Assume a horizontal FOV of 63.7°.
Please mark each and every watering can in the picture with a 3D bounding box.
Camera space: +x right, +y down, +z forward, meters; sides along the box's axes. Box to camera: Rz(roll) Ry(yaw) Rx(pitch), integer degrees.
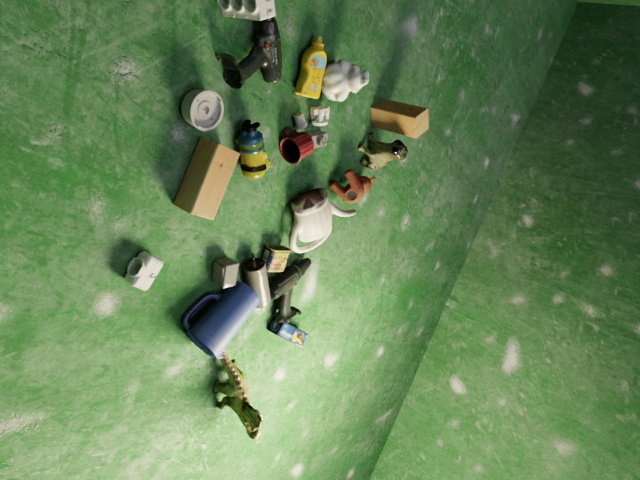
[{"bbox_3d":[0.006,-0.096,1.901,0.353,0.105,0.219,-37,134,-33],"label":"watering can"}]

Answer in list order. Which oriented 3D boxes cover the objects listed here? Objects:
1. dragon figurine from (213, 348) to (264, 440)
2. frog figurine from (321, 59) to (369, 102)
[{"bbox_3d":[-0.266,0.546,1.794,0.124,0.245,0.401,-30,133,-32],"label":"dragon figurine"},{"bbox_3d":[0.080,-0.528,1.715,0.123,0.161,0.136,-4,113,-49],"label":"frog figurine"}]
